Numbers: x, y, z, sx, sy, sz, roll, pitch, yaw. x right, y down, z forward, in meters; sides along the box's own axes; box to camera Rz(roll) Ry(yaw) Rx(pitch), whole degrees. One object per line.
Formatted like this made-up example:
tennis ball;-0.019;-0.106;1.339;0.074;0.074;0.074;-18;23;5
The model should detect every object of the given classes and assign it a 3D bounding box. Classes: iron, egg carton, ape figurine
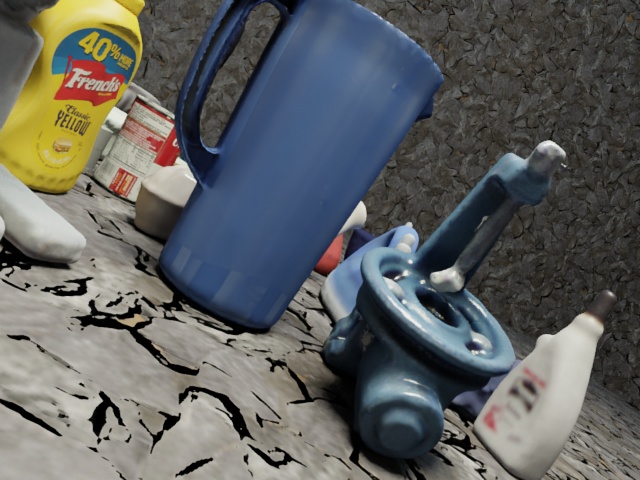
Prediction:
iron;0.083;0.040;0.715;0.118;0.141;0.258;32;5;3
egg carton;-0.103;-0.016;0.558;0.150;0.069;0.107;31;5;-9
ape figurine;0.008;0.003;0.912;0.078;0.092;0.076;28;6;-38

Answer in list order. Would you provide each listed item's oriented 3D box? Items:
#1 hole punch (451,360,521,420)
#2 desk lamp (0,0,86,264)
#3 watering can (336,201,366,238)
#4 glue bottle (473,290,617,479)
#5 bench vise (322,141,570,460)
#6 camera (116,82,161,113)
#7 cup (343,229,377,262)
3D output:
hole punch;0.188;0.147;0.590;0.101;0.091;0.109;34;5;22
desk lamp;-0.185;-0.128;0.335;0.202;0.213;0.118;33;5;21
watering can;-0.014;-0.054;0.748;0.100;0.194;0.173;34;6;31
glue bottle;0.203;0.118;0.497;0.037;0.173;0.078;29;5;-22
bench vise;0.077;0.021;0.419;0.122;0.219;0.207;29;5;-24
camera;-0.310;-0.200;0.938;0.136;0.101;0.144;34;6;28
cup;0.080;0.046;0.907;0.092;0.095;0.117;27;6;-40
